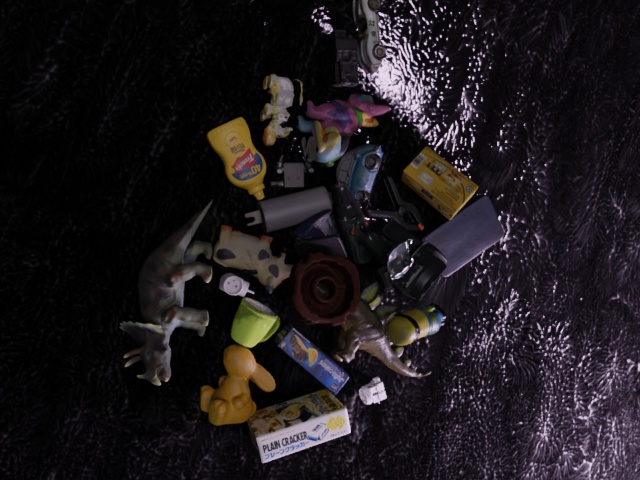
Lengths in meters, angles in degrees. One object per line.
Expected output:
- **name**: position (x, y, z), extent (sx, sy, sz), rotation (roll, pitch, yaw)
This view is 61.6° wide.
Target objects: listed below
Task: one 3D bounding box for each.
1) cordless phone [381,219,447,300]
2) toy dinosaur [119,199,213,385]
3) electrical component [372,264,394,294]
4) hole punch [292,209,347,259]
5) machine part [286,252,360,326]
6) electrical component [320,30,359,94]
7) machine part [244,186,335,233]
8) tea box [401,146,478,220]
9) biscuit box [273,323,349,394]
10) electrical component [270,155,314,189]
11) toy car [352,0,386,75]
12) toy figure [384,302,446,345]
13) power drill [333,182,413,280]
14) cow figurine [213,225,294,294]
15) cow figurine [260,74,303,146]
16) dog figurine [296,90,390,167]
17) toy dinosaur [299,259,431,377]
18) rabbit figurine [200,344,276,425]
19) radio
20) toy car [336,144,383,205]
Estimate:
- **cordless phone**: position (0.208, 0.049, 1.329), extent (0.184, 0.089, 0.146), rotation (39, 97, 2)
- **toy dinosaur**: position (-0.341, 0.106, 1.198), extent (0.192, 0.131, 0.404), rotation (4, 85, -17)
- **electrical component**: position (0.202, 0.085, 1.387), extent (0.119, 0.048, 0.074), rotation (-18, 98, -13)
- **hole punch**: position (-0.003, -0.004, 1.287), extent (0.116, 0.142, 0.092), rotation (-12, 59, 9)
- **machine part**: position (0.008, 0.114, 1.236), extent (0.179, 0.056, 0.179), rotation (5, 77, -21)
- **electrical component**: position (0.045, -0.426, 1.283), extent (0.058, 0.115, 0.134), rotation (-6, 94, -21)
- **machine part**: position (-0.061, -0.073, 1.287), extent (0.243, 0.079, 0.079), rotation (-15, 97, -17)
- **tea box**: position (0.301, -0.144, 1.363), extent (0.170, 0.068, 0.098), rotation (43, 81, 11)
- **biscuit box**: position (-0.020, 0.292, 1.322), extent (0.202, 0.063, 0.059), rotation (42, 82, -14)
- **electrical component**: position (-0.067, -0.163, 1.298), extent (0.102, 0.045, 0.078), rotation (3, 90, -16)
- **toy car**: position (0.119, -0.511, 1.322), extent (0.056, 0.073, 0.201), rotation (-7, 94, -19)
- **toy figure**: position (0.236, 0.202, 1.309), extent (0.180, 0.089, 0.082), rotation (-7, 88, -32)
- **power drill**: position (0.116, -0.011, 1.251), extent (0.086, 0.208, 0.231), rotation (-40, 139, -24)
- **cow figurine**: position (-0.154, 0.047, 1.261), extent (0.195, 0.085, 0.127), rotation (17, 89, -14)
- **cow figurine**: position (-0.091, -0.302, 1.276), extent (0.098, 0.068, 0.167), rotation (4, 92, -23)
- **dog figurine**: position (0.065, -0.271, 1.293), extent (0.219, 0.108, 0.191), rotation (-9, 71, -20)
- **toy dinosaur**: position (0.102, 0.213, 1.336), extent (0.198, 0.105, 0.471), rotation (-43, 107, -14)
- **rabbit figurine**: position (-0.187, 0.329, 1.246), extent (0.162, 0.122, 0.173), rotation (7, 90, -21)
- **radio**: position (0.365, -0.010, 1.419), extent (0.230, 0.073, 0.131), rotation (-33, 102, -11)
- **toy car**: position (0.091, -0.167, 1.324), extent (0.103, 0.109, 0.161), rotation (20, 103, 7)
